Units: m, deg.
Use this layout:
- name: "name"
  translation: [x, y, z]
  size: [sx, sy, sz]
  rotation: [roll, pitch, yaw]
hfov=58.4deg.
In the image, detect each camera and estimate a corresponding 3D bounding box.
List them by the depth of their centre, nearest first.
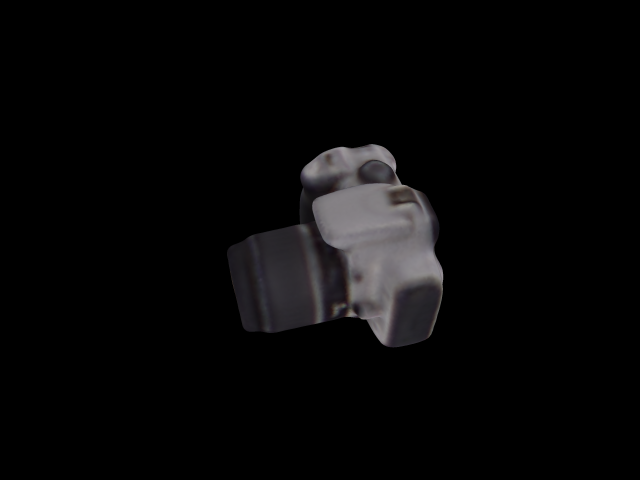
- name: "camera"
  translation: [0.004, 0.001, 0.400]
  size: [0.137, 0.101, 0.143]
  rotation: [-12, 50, -10]
